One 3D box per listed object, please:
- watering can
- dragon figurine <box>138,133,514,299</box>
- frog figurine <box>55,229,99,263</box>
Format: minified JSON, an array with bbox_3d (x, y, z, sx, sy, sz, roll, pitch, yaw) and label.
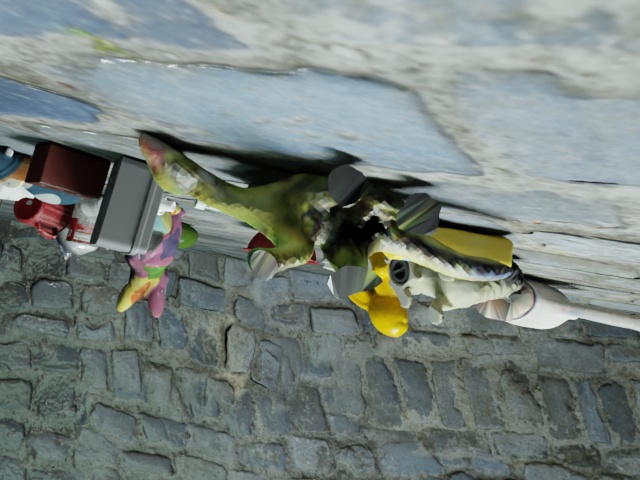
[{"bbox_3d":[0.480,0.139,1.099,0.223,0.105,0.347,15,172,-32],"label":"watering can"},{"bbox_3d":[0.002,-0.029,0.577,0.408,0.121,0.245,17,-172,-32],"label":"dragon figurine"},{"bbox_3d":[-0.569,-0.033,1.281,0.160,0.140,0.120,-20,135,-13],"label":"frog figurine"}]
